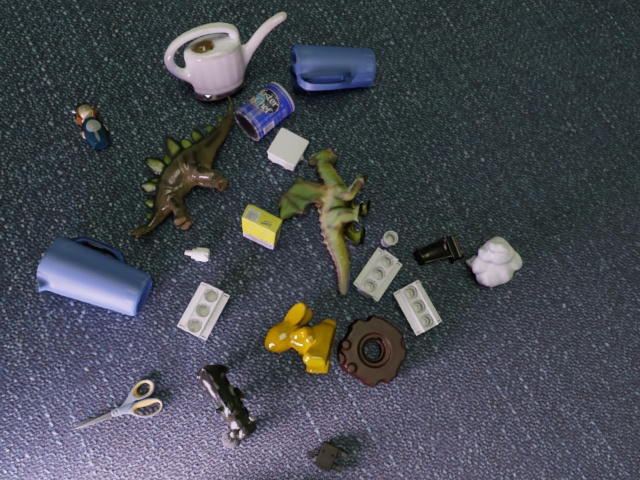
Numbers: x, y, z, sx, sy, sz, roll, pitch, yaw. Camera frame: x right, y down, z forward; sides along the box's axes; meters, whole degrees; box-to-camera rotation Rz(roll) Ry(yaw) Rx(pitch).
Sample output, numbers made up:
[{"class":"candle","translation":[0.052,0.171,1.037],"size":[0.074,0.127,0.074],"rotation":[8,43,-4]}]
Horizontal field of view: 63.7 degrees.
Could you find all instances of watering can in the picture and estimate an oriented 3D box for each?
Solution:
[{"class":"watering can","translation":[-0.248,-0.504,1.422],"size":[0.349,0.219,0.106],"rotation":[-19,60,-13]}]

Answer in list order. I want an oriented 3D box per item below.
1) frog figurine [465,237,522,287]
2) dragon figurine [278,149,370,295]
[{"class":"frog figurine","translation":[0.475,0.057,1.371],"size":[0.137,0.157,0.124],"rotation":[1,76,-7]},{"class":"dragon figurine","translation":[0.004,-0.070,1.399],"size":[0.243,0.120,0.417],"rotation":[9,70,13]}]
